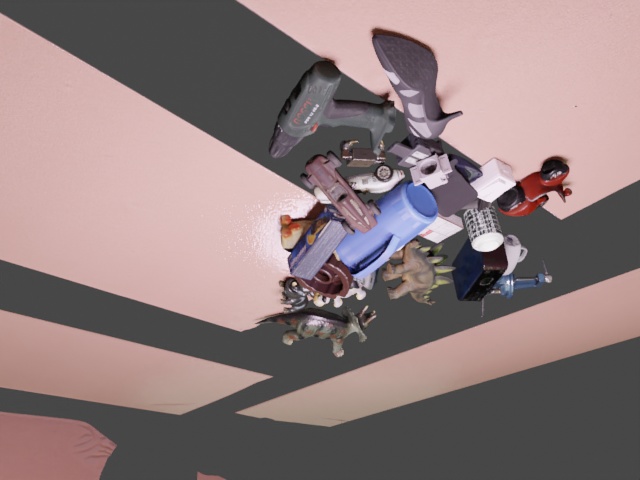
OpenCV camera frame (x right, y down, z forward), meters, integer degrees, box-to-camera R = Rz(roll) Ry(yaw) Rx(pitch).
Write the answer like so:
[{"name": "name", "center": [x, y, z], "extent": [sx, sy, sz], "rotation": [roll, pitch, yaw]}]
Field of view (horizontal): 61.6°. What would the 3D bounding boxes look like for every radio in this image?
[{"name": "radio", "center": [0.441, 0.073, 1.500], "extent": [0.073, 0.131, 0.229], "rotation": [0, 148, -6]}]

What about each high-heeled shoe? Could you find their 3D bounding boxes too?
[{"name": "high-heeled shoe", "center": [0.154, -0.274, 0.983], "extent": [0.248, 0.086, 0.145], "rotation": [37, 163, -25]}]

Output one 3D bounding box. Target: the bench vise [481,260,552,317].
[{"name": "bench vise", "center": [0.570, 0.130, 1.628], "extent": [0.241, 0.129, 0.223], "rotation": [-4, 150, 7]}]

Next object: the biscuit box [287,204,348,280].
[{"name": "biscuit box", "center": [-0.005, 0.009, 1.266], "extent": [0.063, 0.059, 0.202], "rotation": [17, 130, -27]}]

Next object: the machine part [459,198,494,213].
[{"name": "machine part", "center": [0.360, -0.093, 1.310], "extent": [0.139, 0.039, 0.084], "rotation": [-8, 154, 0]}]

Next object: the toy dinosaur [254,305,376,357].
[{"name": "toy dinosaur", "center": [-0.001, 0.279, 1.790], "extent": [0.405, 0.131, 0.192], "rotation": [10, 133, -16]}]

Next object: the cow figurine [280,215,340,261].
[{"name": "cow figurine", "center": [-0.003, -0.004, 1.353], "extent": [0.195, 0.085, 0.127], "rotation": [-4, 142, -7]}]

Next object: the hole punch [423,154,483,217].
[{"name": "hole punch", "center": [0.289, -0.132, 1.204], "extent": [0.115, 0.092, 0.142], "rotation": [43, 138, -10]}]

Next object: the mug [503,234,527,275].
[{"name": "mug", "center": [0.531, 0.037, 1.507], "extent": [0.110, 0.081, 0.107], "rotation": [-1, 138, -5]}]

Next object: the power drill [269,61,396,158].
[{"name": "power drill", "center": [0.025, -0.222, 1.016], "extent": [0.207, 0.086, 0.232], "rotation": [14, 142, -13]}]

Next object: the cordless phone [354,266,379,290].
[{"name": "cordless phone", "center": [0.074, 0.061, 1.486], "extent": [0.184, 0.089, 0.146], "rotation": [11, 149, 6]}]

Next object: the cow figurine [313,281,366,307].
[{"name": "cow figurine", "center": [0.045, 0.151, 1.625], "extent": [0.167, 0.068, 0.098], "rotation": [-20, 140, 16]}]

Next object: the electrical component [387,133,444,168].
[{"name": "electrical component", "center": [0.191, -0.188, 1.118], "extent": [0.119, 0.048, 0.075], "rotation": [13, 144, -27]}]

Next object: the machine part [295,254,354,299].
[{"name": "machine part", "center": [0.011, 0.087, 1.466], "extent": [0.180, 0.056, 0.179], "rotation": [19, 145, 14]}]

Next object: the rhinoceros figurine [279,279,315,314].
[{"name": "rhinoceros figurine", "center": [-0.066, 0.159, 1.616], "extent": [0.112, 0.073, 0.190], "rotation": [-1, 148, -6]}]

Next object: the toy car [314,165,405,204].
[{"name": "toy car", "center": [0.087, -0.121, 1.182], "extent": [0.202, 0.056, 0.073], "rotation": [-10, 173, 9]}]

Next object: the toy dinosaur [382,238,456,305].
[{"name": "toy dinosaur", "center": [0.284, 0.104, 1.557], "extent": [0.199, 0.105, 0.470], "rotation": [-11, 153, 2]}]

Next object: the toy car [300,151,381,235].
[{"name": "toy car", "center": [0.046, -0.093, 1.127], "extent": [0.089, 0.053, 0.202], "rotation": [-37, 104, 14]}]

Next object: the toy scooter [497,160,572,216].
[{"name": "toy scooter", "center": [0.522, -0.110, 1.276], "extent": [0.135, 0.075, 0.184], "rotation": [20, 136, -36]}]

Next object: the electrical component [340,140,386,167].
[{"name": "electrical component", "center": [0.091, -0.182, 1.121], "extent": [0.102, 0.045, 0.078], "rotation": [0, 176, -4]}]
